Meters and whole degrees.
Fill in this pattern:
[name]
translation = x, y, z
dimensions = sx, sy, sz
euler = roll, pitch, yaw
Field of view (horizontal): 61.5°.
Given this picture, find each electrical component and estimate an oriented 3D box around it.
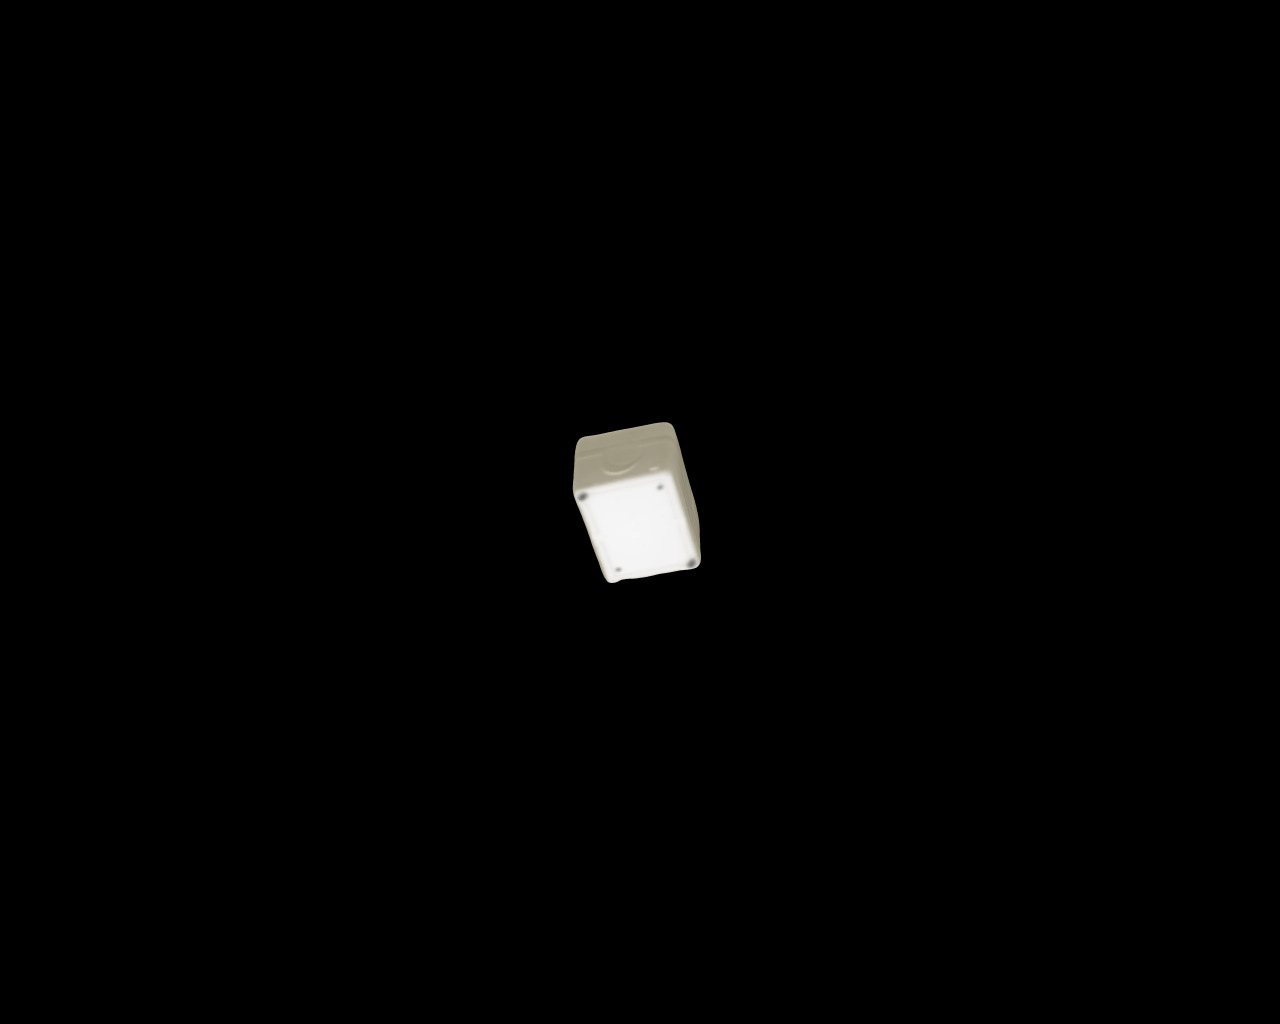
[electrical component]
translation = 0.001, -0.003, 0.650
dimensions = 0.062, 0.096, 0.061
euler = -11, 39, 9
